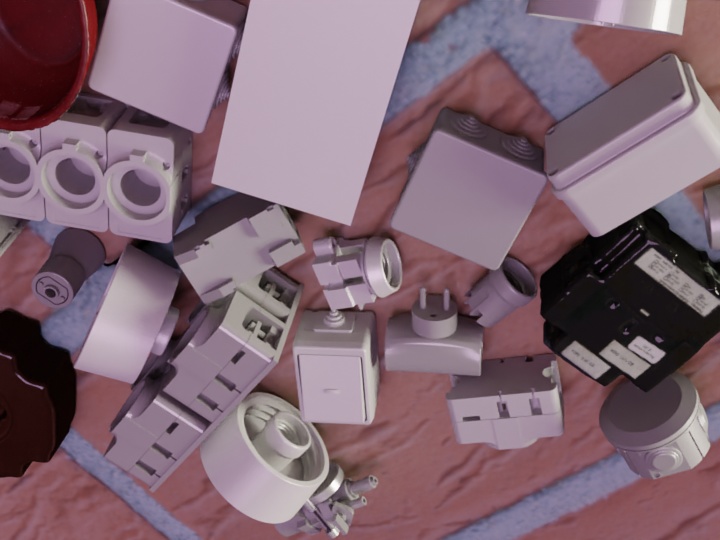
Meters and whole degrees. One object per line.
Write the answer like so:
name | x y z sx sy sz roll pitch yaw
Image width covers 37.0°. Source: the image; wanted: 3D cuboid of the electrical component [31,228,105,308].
electrical component | -0.239 0.001 0.873 0.044 0.065 0.044 5 123 7

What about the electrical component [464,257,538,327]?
electrical component | 0.109 0.018 0.841 0.040 0.040 0.046 37 126 -14

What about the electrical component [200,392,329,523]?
electrical component | -0.076 0.154 0.922 0.108 0.108 0.060 37 115 -14

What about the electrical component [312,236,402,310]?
electrical component | 0.000 0.000 0.844 0.055 0.048 0.066 -9 121 24

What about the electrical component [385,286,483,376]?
electrical component | 0.060 0.047 0.865 0.077 0.043 0.079 3 123 8

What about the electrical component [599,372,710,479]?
electrical component | 0.237 0.123 0.862 0.080 0.080 0.051 -22 122 22

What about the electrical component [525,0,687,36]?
electrical component | 0.157 -0.174 0.677 0.099 0.099 0.064 9 117 4

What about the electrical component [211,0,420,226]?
electrical component | -0.029 -0.137 0.751 0.105 0.060 0.186 17 124 -1

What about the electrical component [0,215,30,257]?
electrical component | -0.311 -0.028 0.848 0.062 0.096 0.061 40 122 -15

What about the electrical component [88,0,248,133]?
electrical component | -0.134 -0.158 0.763 0.100 0.048 0.099 22 124 -5

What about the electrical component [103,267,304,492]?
electrical component | -0.132 0.082 0.883 0.060 0.105 0.186 36 121 -13

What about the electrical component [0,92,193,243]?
electrical component | -0.209 -0.081 0.818 0.150 0.061 0.089 10 124 3

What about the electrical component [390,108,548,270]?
electrical component | 0.080 -0.061 0.788 0.100 0.048 0.099 22 123 -5

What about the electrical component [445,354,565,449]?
electrical component | 0.121 0.110 0.890 0.089 0.050 0.055 -7 121 14

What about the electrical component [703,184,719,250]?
electrical component | 0.292 -0.026 0.777 0.077 0.044 0.079 -7 121 14

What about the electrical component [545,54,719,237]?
electrical component | 0.187 -0.086 0.737 0.113 0.078 0.057 -32 115 26

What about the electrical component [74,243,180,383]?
electrical component | -0.181 0.039 0.866 0.060 0.108 0.108 23 123 -13

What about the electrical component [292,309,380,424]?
electrical component | -0.020 0.077 0.887 0.062 0.061 0.096 1 123 9
